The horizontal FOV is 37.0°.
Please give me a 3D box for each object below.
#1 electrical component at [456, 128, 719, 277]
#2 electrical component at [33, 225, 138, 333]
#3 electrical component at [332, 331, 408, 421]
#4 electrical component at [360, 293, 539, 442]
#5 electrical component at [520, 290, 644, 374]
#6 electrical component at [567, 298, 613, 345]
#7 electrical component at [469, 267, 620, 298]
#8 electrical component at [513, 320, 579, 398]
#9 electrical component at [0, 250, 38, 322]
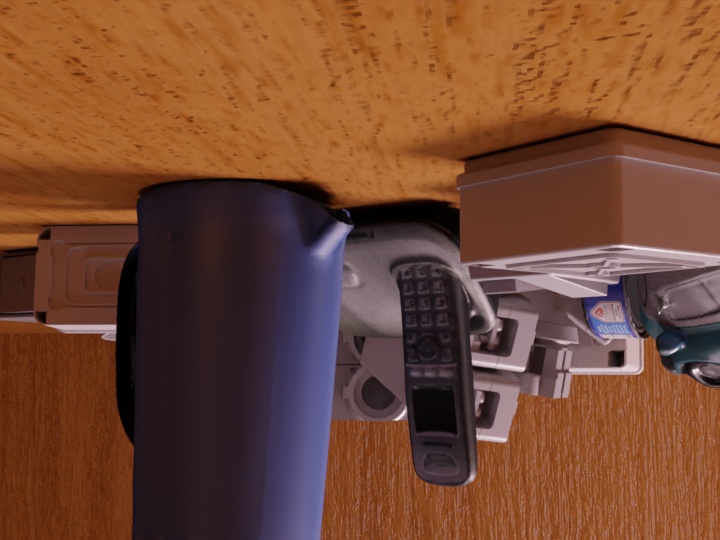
[{"bbox_3d":[0.123,-0.029,0.542,0.109,0.056,0.109,4,173,-36],"label":"electrical component"},{"bbox_3d":[-0.184,0.008,0.821,0.113,0.078,0.057,0,171,6],"label":"electrical component"},{"bbox_3d":[0.018,0.062,0.990,0.089,0.150,0.061,0,176,3],"label":"electrical component"},{"bbox_3d":[0.069,0.055,0.855,0.060,0.105,0.186,10,-171,-21],"label":"electrical component"},{"bbox_3d":[0.174,0.031,0.888,0.109,0.108,0.056,-3,171,28],"label":"electrical component"},{"bbox_3d":[0.180,0.001,0.810,0.076,0.083,0.047,38,-178,12],"label":"electrical component"},{"bbox_3d":[0.109,-0.015,0.656,0.062,0.061,0.096,-5,172,43],"label":"electrical component"},{"bbox_3d":[0.142,0.068,0.829,0.048,0.055,0.066,9,179,26],"label":"electrical component"},{"bbox_3d":[-0.291,0.015,0.975,0.096,0.061,0.061,-3,174,29],"label":"electrical component"}]
